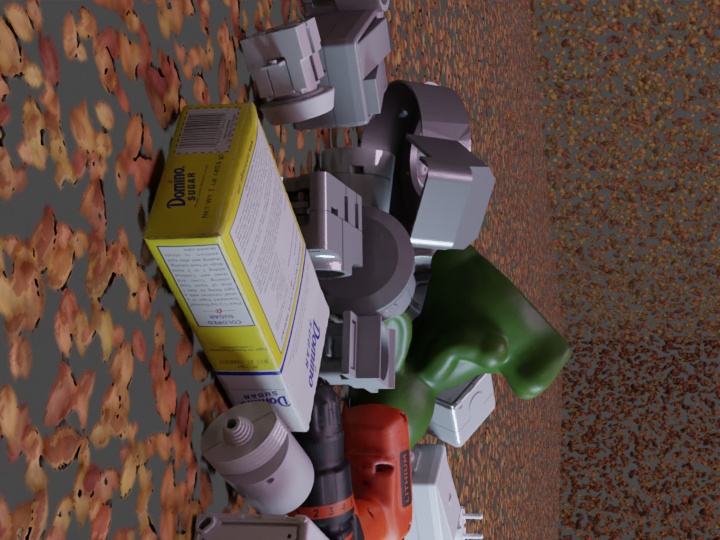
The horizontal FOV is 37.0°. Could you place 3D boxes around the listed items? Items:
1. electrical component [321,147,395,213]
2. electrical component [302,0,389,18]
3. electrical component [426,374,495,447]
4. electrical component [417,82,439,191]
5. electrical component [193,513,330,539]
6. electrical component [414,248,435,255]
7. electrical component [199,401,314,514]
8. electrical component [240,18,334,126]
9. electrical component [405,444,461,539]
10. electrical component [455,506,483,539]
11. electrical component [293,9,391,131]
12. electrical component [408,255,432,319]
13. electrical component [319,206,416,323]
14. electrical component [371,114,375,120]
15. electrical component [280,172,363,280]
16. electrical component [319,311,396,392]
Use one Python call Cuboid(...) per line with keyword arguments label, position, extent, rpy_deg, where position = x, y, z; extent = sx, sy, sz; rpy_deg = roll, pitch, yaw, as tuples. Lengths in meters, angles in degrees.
Cuboid(label="electrical component", position=(-0.003, -0.063, 0.802), extent=(0.055, 0.055, 0.047), rpy_deg=(24, 68, -74))
Cuboid(label="electrical component", position=(-0.011, -0.213, 0.784), extent=(0.089, 0.056, 0.050), rpy_deg=(68, 24, -53))
Cuboid(label="electrical component", position=(0.069, 0.113, 0.991), extent=(0.062, 0.096, 0.061), rpy_deg=(-42, 136, -33))
Cuboid(label="electrical component", position=(0.047, -0.120, 0.983), extent=(0.099, 0.064, 0.099), rpy_deg=(-2, 90, -76))
Cuboid(label="electrical component", position=(-0.052, 0.178, 0.549), extent=(0.061, 0.062, 0.096), rpy_deg=(64, 27, -58))
Cuboid(label="electrical component", position=(0.060, 0.009, 1.027), extent=(0.053, 0.059, 0.095), rpy_deg=(-64, 148, -62))
Cuboid(label="electrical component", position=(-0.056, 0.099, 0.582), extent=(0.081, 0.043, 0.043), rpy_deg=(66, 26, -56))
Cuboid(label="electrical component", position=(-0.043, -0.122, 0.666), extent=(0.066, 0.048, 0.055), rpy_deg=(-58, 136, -66))
Cuboid(label="electrical component", position=(0.054, 0.200, 0.969), extent=(0.061, 0.061, 0.096), rpy_deg=(-64, 149, -62))
Cuboid(label="electrical component", position=(0.081, 0.247, 1.041), extent=(0.047, 0.076, 0.083), rpy_deg=(37, 52, -72))
Cuboid(label="electrical component", position=(-0.012, -0.145, 0.760), extent=(0.096, 0.061, 0.061), rpy_deg=(-67, 152, -59))
Cuboid(label="electrical component", position=(0.060, 0.041, 0.954), extent=(0.064, 0.099, 0.099), rpy_deg=(63, 27, -72))
Cuboid(label="electrical component", position=(0.000, 0.000, 0.751), extent=(0.051, 0.080, 0.080), rpy_deg=(66, 25, -68))
Cuboid(label="electrical component", position=(-0.005, -0.147, 0.845), extent=(0.061, 0.035, 0.035), rpy_deg=(67, 25, -49))
Cuboid(label="electrical component", position=(-0.032, -0.025, 0.682), extent=(0.089, 0.050, 0.055), rpy_deg=(25, 63, -74))
Cuboid(label="electrical component", position=(-0.011, 0.057, 0.726), extent=(0.081, 0.064, 0.042), rpy_deg=(48, 41, -69))
